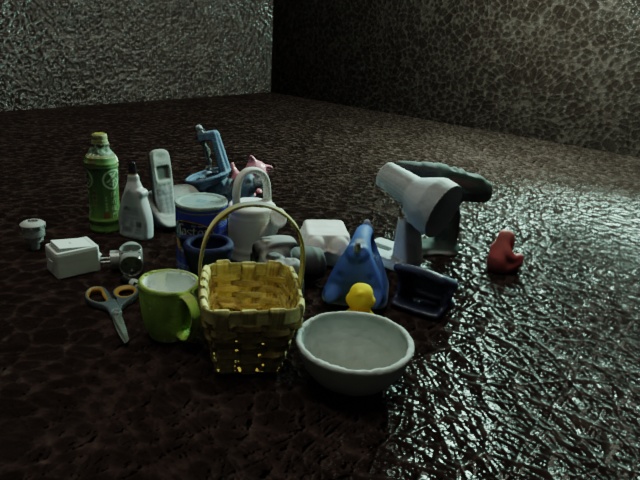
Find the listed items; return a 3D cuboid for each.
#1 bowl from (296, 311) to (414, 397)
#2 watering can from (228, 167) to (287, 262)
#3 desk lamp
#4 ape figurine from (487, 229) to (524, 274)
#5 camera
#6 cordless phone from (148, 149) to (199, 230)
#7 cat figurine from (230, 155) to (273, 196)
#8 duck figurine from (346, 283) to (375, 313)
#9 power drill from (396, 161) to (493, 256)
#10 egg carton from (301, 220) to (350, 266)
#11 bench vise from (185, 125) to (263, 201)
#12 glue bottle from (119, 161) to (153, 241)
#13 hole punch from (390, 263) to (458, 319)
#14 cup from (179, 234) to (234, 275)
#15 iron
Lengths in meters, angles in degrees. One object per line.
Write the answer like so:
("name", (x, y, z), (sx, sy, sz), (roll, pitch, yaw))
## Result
("bowl", (0.047, 0.170, 0.808), (0.167, 0.075, 0.167), (3, 21, -1))
("watering can", (-0.135, -0.055, 1.190), (0.172, 0.194, 0.101), (13, 23, 23))
("desk lamp", (0.181, -0.045, 1.195), (0.202, 0.214, 0.118), (21, 27, 37))
("ape figurine", (0.395, 0.021, 1.229), (0.076, 0.092, 0.077), (-7, 23, -25))
("camera", (-0.054, 0.046, 1.073), (0.137, 0.101, 0.142), (-5, 23, -22))
("cordless phone", (-0.340, -0.125, 1.348), (0.093, 0.185, 0.148), (18, 25, 33))
("cat figurine", (-0.202, -0.187, 1.626), (0.127, 0.118, 0.067), (12, 23, 20))
("duck figurine", (0.064, 0.115, 0.938), (0.077, 0.086, 0.104), (7, 21, 9))
("power drill", (0.267, -0.073, 1.288), (0.230, 0.208, 0.075), (0, 22, -10))
("egg carton", (0.011, 0.004, 1.236), (0.107, 0.069, 0.150), (1, 21, -8))
("bench vise", (-0.248, -0.182, 1.463), (0.208, 0.220, 0.121), (-2, 22, -15))
("glue bottle", (-0.406, -0.088, 1.256), (0.078, 0.173, 0.037), (11, 22, 18))
("hole punch", (0.190, 0.079, 1.046), (0.108, 0.091, 0.101), (16, 24, 28))
("cup", (-0.217, 0.042, 1.063), (0.117, 0.095, 0.092), (17, 25, 30))
("iron", (0.078, 0.031, 1.079), (0.118, 0.141, 0.258), (7, 21, 8))
